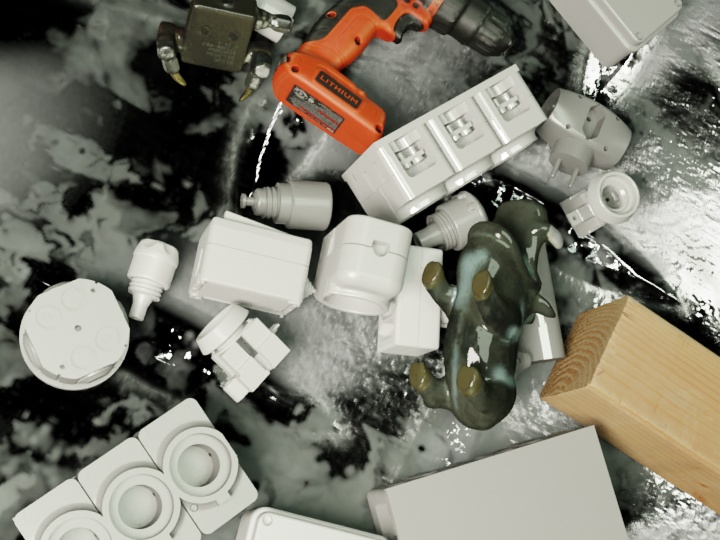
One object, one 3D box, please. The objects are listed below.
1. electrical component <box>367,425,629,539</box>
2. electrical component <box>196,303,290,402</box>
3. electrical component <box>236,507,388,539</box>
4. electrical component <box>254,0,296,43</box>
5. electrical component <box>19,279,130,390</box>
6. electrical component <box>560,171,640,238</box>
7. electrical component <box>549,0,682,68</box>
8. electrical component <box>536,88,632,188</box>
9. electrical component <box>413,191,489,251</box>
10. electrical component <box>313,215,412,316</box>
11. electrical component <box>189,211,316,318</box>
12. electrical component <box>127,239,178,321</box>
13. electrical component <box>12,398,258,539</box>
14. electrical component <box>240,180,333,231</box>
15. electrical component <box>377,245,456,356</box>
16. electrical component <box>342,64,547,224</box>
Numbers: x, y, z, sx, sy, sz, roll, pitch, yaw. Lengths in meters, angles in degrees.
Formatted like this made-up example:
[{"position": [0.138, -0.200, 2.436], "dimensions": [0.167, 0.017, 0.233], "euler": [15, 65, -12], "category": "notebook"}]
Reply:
[{"position": [0.110, 0.201, 0.861], "dimensions": [0.186, 0.060, 0.105], "euler": [-13, 82, -20], "category": "electrical component"}, {"position": [-0.093, 0.060, 0.837], "dimensions": [0.055, 0.048, 0.066], "euler": [46, 69, -12], "category": "electrical component"}, {"position": [-0.039, 0.228, 0.809], "dimensions": [0.113, 0.057, 0.078], "euler": [18, 73, -13], "category": "electrical component"}, {"position": [-0.087, -0.220, 0.904], "dimensions": [0.065, 0.044, 0.044], "euler": [28, 71, -15], "category": "electrical component"}, {"position": [-0.211, 0.047, 0.798], "dimensions": [0.080, 0.051, 0.080], "euler": [4, 77, -17], "category": "electrical component"}, {"position": [0.216, -0.060, 0.957], "dimensions": [0.066, 0.055, 0.048], "euler": [-28, 88, -21], "category": "electrical component"}, {"position": [0.235, -0.258, 1.007], "dimensions": [0.078, 0.057, 0.113], "euler": [-40, 92, -21], "category": "electrical component"}, {"position": [0.194, -0.111, 0.968], "dimensions": [0.077, 0.043, 0.079], "euler": [28, 71, -10], "category": "electrical component"}, {"position": [0.075, -0.036, 0.913], "dimensions": [0.062, 0.048, 0.048], "euler": [-25, 87, -15], "category": "electrical component"}, {"position": [0.000, 0.000, 0.852], "dimensions": [0.054, 0.095, 0.059], "euler": [15, 74, -14], "category": "electrical component"}, {"position": [-0.079, -0.003, 0.846], "dimensions": [0.096, 0.062, 0.061], "euler": [14, 74, -15], "category": "electrical component"}, {"position": [-0.164, 0.009, 0.831], "dimensions": [0.035, 0.035, 0.061], "euler": [20, 74, -13], "category": "electrical component"}, {"position": [-0.162, 0.172, 0.780], "dimensions": [0.150, 0.062, 0.089], "euler": [-34, 90, -21], "category": "electrical component"}, {"position": [-0.058, -0.054, 0.875], "dimensions": [0.078, 0.040, 0.040], "euler": [3, 77, -17], "category": "electrical component"}, {"position": [0.059, 0.028, 0.891], "dimensions": [0.076, 0.047, 0.083], "euler": [7, 76, -17], "category": "electrical component"}, {"position": [0.073, -0.099, 0.901], "dimensions": [0.150, 0.089, 0.061], "euler": [-31, 89, -21], "category": "electrical component"}]
